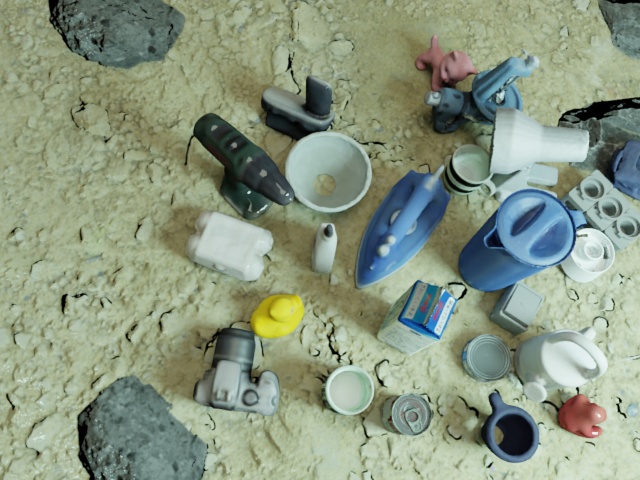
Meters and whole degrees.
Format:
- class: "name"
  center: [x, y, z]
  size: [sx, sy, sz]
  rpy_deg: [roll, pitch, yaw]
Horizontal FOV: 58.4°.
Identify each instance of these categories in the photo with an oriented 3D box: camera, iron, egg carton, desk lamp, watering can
- class: "camera"
  center: [-0.135, 0.223, 0.977]
  size: [0.143, 0.101, 0.137]
  rpy_deg: [9, 72, -3]
- class: "iron"
  center: [0.151, -0.026, 1.063]
  size: [0.118, 0.141, 0.258]
  rpy_deg: [34, 72, 6]
- class: "egg carton"
  center: [-0.167, 0.011, 1.057]
  size: [0.150, 0.069, 0.107]
  rpy_deg: [19, 72, 1]
- class: "desk lamp"
  center: [0.396, -0.157, 1.091]
  size: [0.203, 0.213, 0.118]
  rpy_deg: [11, 72, -2]
- class: "watering can"
  center: [0.417, 0.211, 0.987]
  size: [0.101, 0.194, 0.173]
  rpy_deg: [28, 72, 4]

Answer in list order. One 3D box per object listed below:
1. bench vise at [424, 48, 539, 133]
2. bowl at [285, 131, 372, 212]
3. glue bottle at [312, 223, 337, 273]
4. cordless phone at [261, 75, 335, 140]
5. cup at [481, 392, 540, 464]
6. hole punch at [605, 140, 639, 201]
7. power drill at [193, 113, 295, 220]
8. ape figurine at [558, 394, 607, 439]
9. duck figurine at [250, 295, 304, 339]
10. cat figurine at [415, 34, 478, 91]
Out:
- class: "bench vise"
  center: [0.320, -0.279, 1.118]
  size: [0.207, 0.219, 0.121]
  rpy_deg: [-19, 75, -11]
- class: "bowl"
  center: [0.014, -0.122, 1.114]
  size: [0.167, 0.074, 0.167]
  rpy_deg: [2, 72, -5]
- class: "glue bottle"
  center: [0.009, 0.004, 1.023]
  size: [0.037, 0.173, 0.078]
  rpy_deg: [2, 72, -5]
- class: "cordless phone"
  center: [-0.040, -0.277, 1.100]
  size: [0.147, 0.185, 0.094]
  rpy_deg: [21, 72, 1]
- class: "cup"
  center: [0.311, 0.324, 0.993]
  size: [0.092, 0.095, 0.117]
  rpy_deg: [-21, 76, -11]
- class: "hole punch"
  center: [0.656, -0.149, 1.178]
  size: [0.101, 0.091, 0.109]
  rpy_deg: [27, 72, 4]
- class: "power drill"
  center: [-0.131, -0.116, 1.028]
  size: [0.229, 0.208, 0.076]
  rpy_deg: [44, 74, 9]
- class: "ape figurine"
  center: [0.472, 0.312, 1.014]
  size: [0.076, 0.092, 0.078]
  rpy_deg: [1, 72, -5]
- class: "duck figurine"
  center: [-0.075, 0.130, 1.020]
  size: [0.105, 0.086, 0.077]
  rpy_deg: [-27, 77, -13]
- class: "cat figurine"
  center: [0.267, -0.372, 1.196]
  size: [0.067, 0.117, 0.127]
  rpy_deg: [-30, 78, -14]
